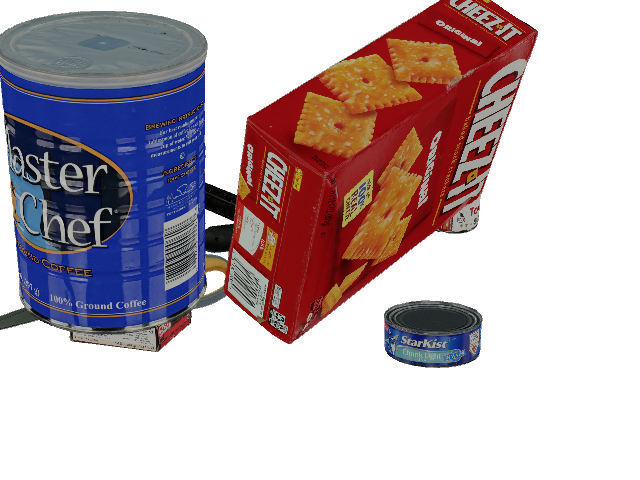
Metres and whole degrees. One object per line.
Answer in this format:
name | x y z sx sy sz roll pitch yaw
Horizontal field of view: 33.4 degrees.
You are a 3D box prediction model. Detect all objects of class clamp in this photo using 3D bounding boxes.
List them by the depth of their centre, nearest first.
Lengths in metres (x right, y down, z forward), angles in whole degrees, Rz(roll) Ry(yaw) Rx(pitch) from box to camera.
clamp | -0.046 -0.010 1.103 0.209 0.036 0.164 14 19 -16

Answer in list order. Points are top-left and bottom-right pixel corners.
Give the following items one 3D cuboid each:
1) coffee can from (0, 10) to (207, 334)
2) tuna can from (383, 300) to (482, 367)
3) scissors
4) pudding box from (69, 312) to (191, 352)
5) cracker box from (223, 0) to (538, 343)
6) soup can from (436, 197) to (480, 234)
coffee can | -0.110 -0.037 0.556 0.103 0.140 0.103 2 28 -1
tuna can | 0.098 0.082 0.936 0.086 0.034 0.086 0 15 0
scissors | -0.167 0.023 0.829 0.201 0.096 0.016 -4 -32 -14
pudding box | -0.215 0.089 1.211 0.114 0.039 0.090 3 17 17
cracker box | 0.040 -0.049 0.701 0.072 0.164 0.213 39 53 22
soup can | 0.155 -0.067 1.254 0.068 0.102 0.068 0 27 0
